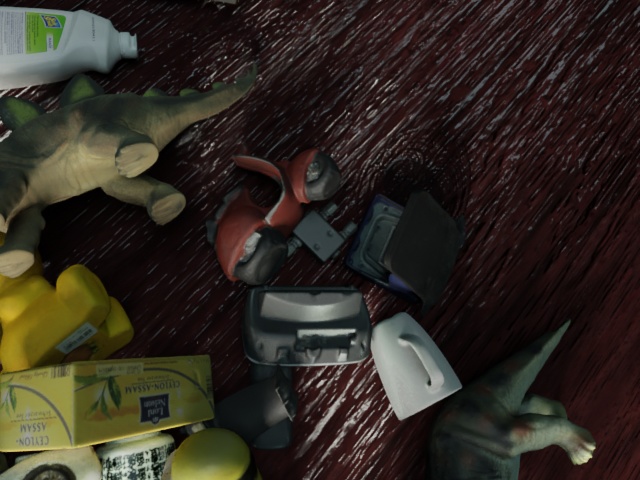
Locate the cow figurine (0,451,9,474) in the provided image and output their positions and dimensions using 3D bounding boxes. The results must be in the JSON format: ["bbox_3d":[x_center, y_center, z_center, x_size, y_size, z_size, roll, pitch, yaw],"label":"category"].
[{"bbox_3d":[-0.282,0.292,0.504,0.127,0.085,0.195,-24,82,-22],"label":"cow figurine"}]

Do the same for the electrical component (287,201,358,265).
[{"bbox_3d":[-0.001,-0.002,0.663,0.063,0.021,0.094,46,72,2],"label":"electrical component"}]

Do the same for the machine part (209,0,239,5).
[{"bbox_3d":[-0.187,-0.355,0.688,0.243,0.079,0.079,6,75,-10],"label":"machine part"}]

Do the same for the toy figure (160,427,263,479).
[{"bbox_3d":[-0.082,0.260,0.523,0.089,0.082,0.180,-36,109,-13],"label":"toy figure"}]

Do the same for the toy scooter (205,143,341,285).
[{"bbox_3d":[-0.074,-0.045,0.631,0.135,0.075,0.184,34,84,23],"label":"toy scooter"}]

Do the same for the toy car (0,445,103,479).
[{"bbox_3d":[-0.287,0.222,0.443,0.202,0.073,0.056,-11,67,-27],"label":"toy car"}]

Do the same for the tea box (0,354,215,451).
[{"bbox_3d":[-0.189,0.147,0.501,0.098,0.169,0.068,-14,76,28],"label":"tea box"}]

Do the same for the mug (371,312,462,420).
[{"bbox_3d":[0.100,0.136,0.609,0.081,0.109,0.107,-27,69,-9],"label":"mug"}]

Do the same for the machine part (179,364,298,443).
[{"bbox_3d":[-0.080,0.189,0.564,0.139,0.039,0.084,-39,84,18],"label":"machine part"}]

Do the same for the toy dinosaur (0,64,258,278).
[{"bbox_3d":[-0.232,-0.101,0.567,0.471,0.105,0.199,-25,52,-30],"label":"toy dinosaur"}]

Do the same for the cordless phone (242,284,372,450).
[{"bbox_3d":[-0.015,0.142,0.605,0.147,0.089,0.184,1,87,-11],"label":"cordless phone"}]

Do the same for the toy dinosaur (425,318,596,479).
[{"bbox_3d":[0.180,0.244,0.583,0.192,0.131,0.405,17,52,3],"label":"toy dinosaur"}]

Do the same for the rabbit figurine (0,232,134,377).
[{"bbox_3d":[-0.303,0.071,0.554,0.162,0.121,0.173,-41,72,-8],"label":"rabbit figurine"}]

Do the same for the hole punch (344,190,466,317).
[{"bbox_3d":[0.104,0.010,0.657,0.115,0.092,0.142,38,66,-33],"label":"hole punch"}]
